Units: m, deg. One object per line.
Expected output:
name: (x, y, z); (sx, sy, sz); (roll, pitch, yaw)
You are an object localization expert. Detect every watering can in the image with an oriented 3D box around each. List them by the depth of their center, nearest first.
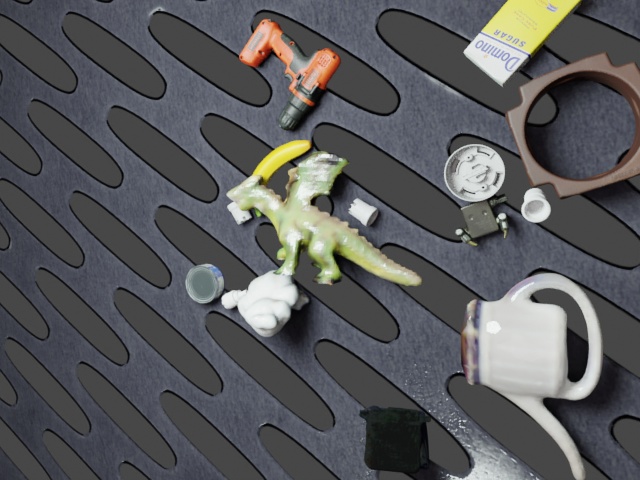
watering can: (0.354, 0.227, 0.878); (0.224, 0.104, 0.346); (2, 94, 24)

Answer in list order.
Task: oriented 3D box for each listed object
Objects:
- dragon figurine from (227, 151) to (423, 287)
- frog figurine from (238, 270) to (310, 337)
dragon figurine: (0.003, -0.050, 0.994); (0.410, 0.123, 0.241); (6, 99, 22)
frog figurine: (-0.108, 0.128, 1.038); (0.137, 0.160, 0.123); (-10, 90, 24)
